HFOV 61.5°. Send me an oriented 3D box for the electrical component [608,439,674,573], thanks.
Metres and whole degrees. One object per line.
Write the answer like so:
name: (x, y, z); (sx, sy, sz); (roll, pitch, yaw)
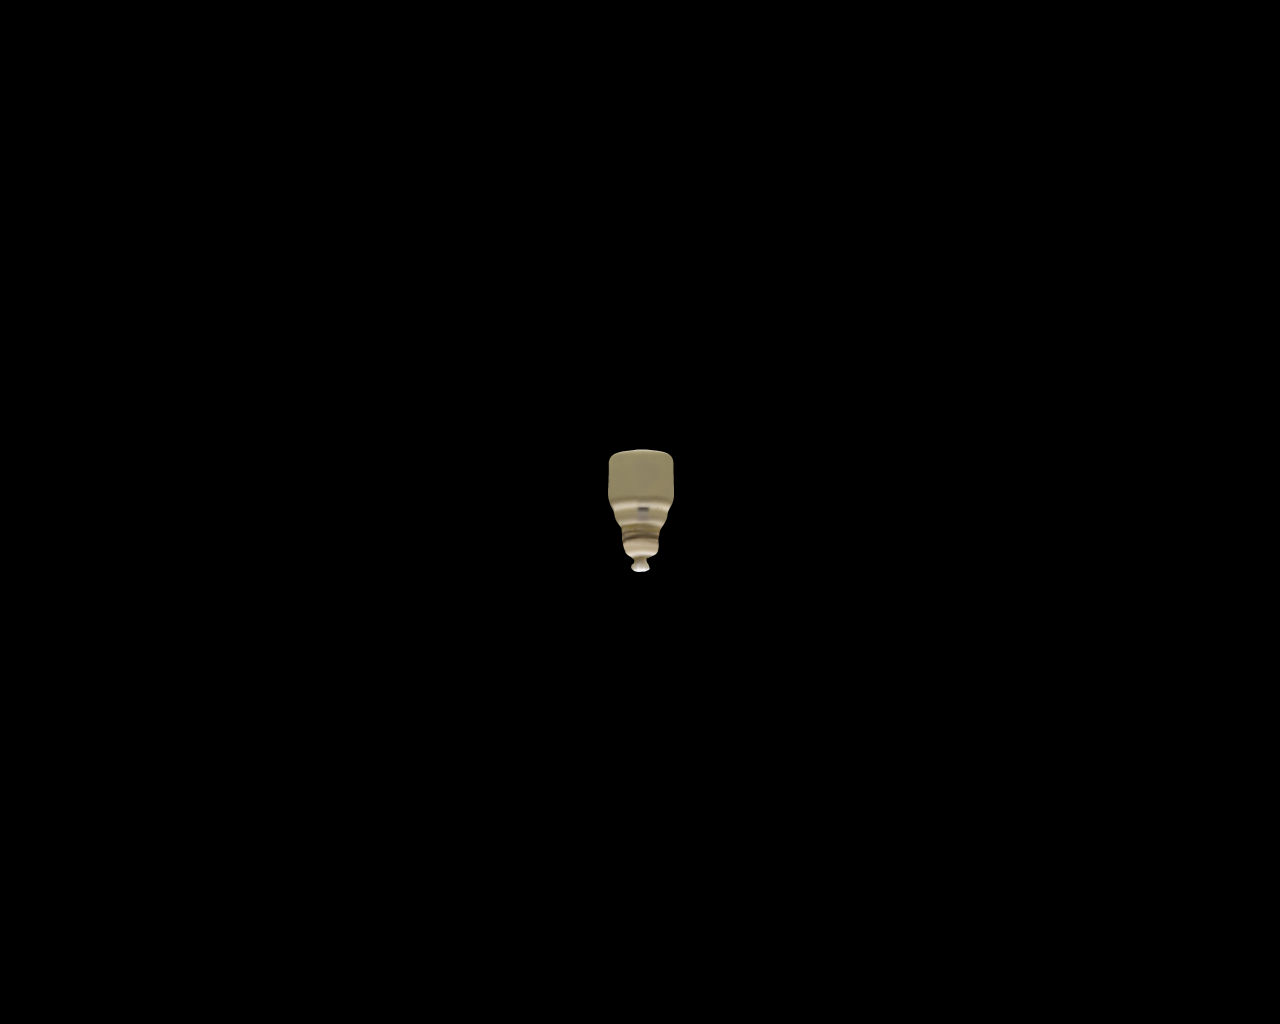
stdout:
electrical component: (0.001, -0.003, 0.650); (0.040, 0.078, 0.040); (0, -9, 0)
